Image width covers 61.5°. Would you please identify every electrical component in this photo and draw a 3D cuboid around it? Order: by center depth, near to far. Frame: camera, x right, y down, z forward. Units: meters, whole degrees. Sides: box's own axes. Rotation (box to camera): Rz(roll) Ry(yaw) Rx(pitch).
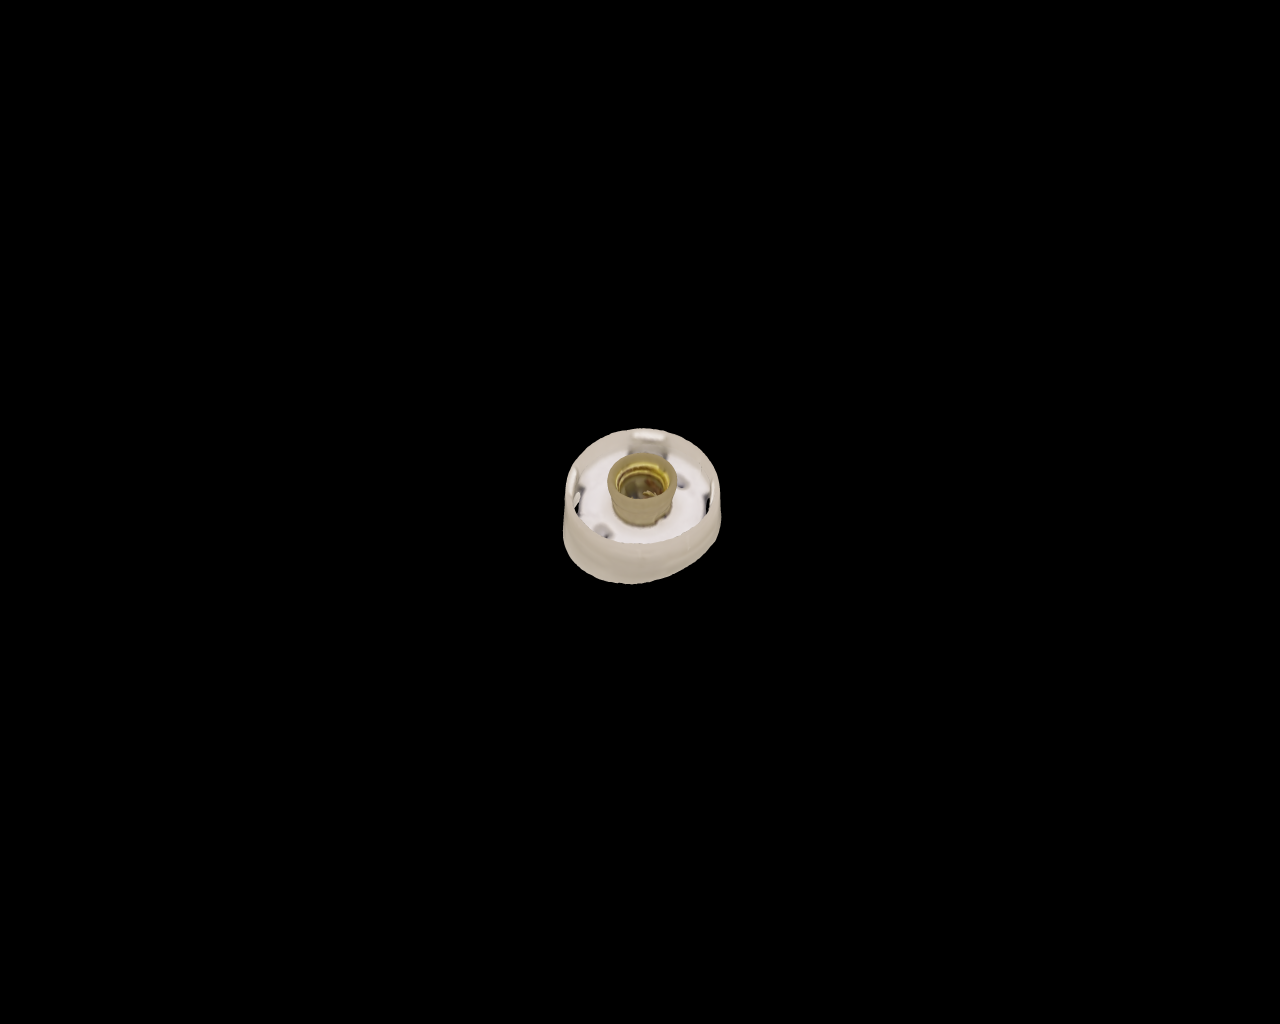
[{"bbox_3d":[0.001,-0.003,0.650,0.099,0.099,0.064,0,-37,0],"label":"electrical component"}]
